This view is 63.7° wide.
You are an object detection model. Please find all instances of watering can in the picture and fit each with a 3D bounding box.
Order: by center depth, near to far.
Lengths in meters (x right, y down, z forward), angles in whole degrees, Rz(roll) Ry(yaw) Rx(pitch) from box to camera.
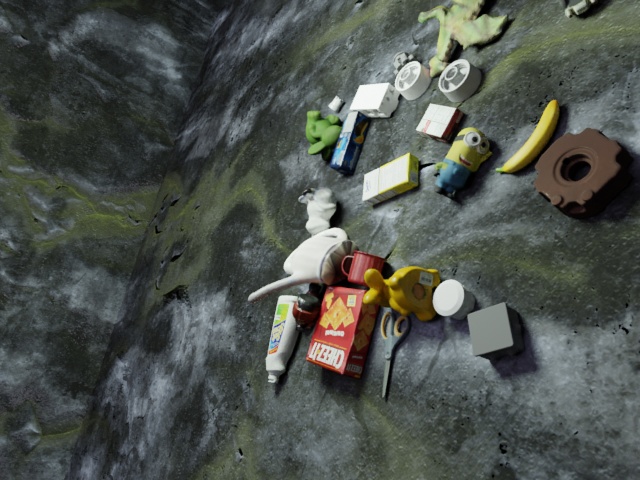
[{"bbox_3d":[-0.028,0.080,1.456,0.224,0.102,0.353,7,42,49],"label":"watering can"}]

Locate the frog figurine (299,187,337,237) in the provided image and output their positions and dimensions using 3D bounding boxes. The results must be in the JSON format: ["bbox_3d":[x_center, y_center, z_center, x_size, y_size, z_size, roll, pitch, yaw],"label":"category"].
[{"bbox_3d":[0.005,-0.082,1.621,0.135,0.124,0.160,-30,81,53],"label":"frog figurine"}]

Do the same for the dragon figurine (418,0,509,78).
[{"bbox_3d":[0.433,-0.633,1.435,0.404,0.122,0.247,-47,54,26],"label":"dragon figurine"}]
